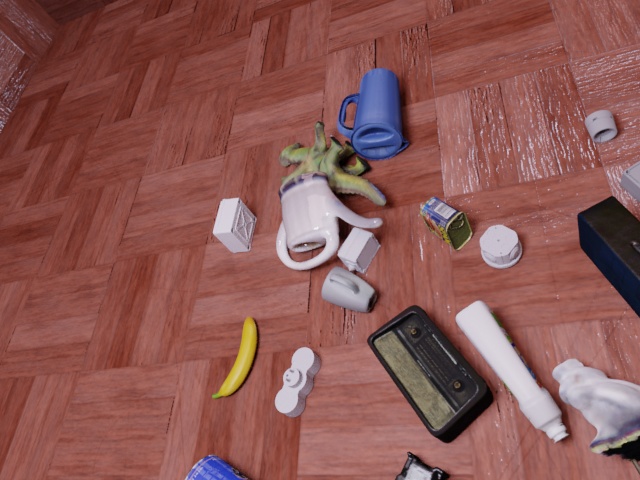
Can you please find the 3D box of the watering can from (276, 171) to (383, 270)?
[{"bbox_3d":[0.004,-0.060,1.201,0.343,0.104,0.228,-28,65,42],"label":"watering can"}]

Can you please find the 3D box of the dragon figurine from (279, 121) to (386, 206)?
[{"bbox_3d":[-0.002,-0.155,1.354,0.240,0.121,0.419,-44,45,17],"label":"dragon figurine"}]

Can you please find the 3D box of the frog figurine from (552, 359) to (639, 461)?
[{"bbox_3d":[0.453,0.248,0.811,0.137,0.120,0.163,1,43,-10],"label":"frog figurine"}]
